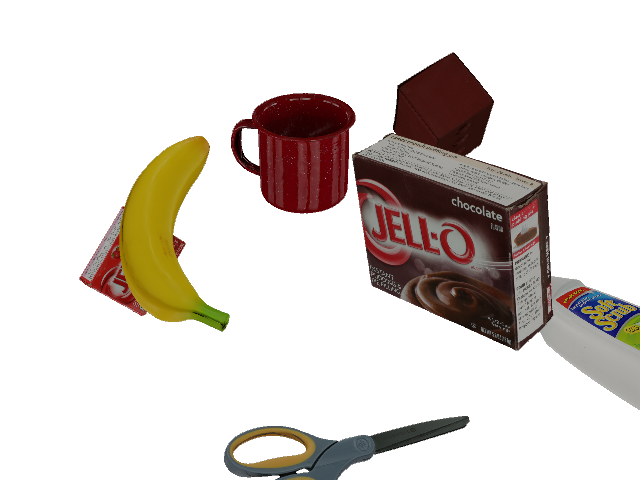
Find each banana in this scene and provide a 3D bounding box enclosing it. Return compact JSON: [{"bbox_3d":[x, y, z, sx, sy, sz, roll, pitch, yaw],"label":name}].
[{"bbox_3d":[-0.108,-0.008,0.757,0.069,0.198,0.037,8,-47,-19],"label":"banana"}]

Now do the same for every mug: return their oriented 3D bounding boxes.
[{"bbox_3d":[-0.027,-0.080,0.978,0.117,0.081,0.093,8,34,12],"label":"mug"}]

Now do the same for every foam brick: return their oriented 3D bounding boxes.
[{"bbox_3d":[0.091,-0.093,0.802,0.053,0.051,0.078,-33,-16,-9],"label":"foam brick"}]

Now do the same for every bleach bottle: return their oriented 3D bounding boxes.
[{"bbox_3d":[0.266,0.090,1.036,0.102,0.068,0.251,-16,25,-27],"label":"bleach bottle"}]

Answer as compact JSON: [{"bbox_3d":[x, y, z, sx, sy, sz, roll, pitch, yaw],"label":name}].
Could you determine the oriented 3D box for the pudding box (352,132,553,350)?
[{"bbox_3d":[0.072,-0.002,0.587,0.114,0.090,0.039,21,44,41],"label":"pudding box"}]

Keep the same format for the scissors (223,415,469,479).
[{"bbox_3d":[0.027,0.178,0.823,0.201,0.096,0.016,1,-41,-10],"label":"scissors"}]

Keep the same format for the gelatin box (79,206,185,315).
[{"bbox_3d":[-0.191,0.022,1.090,0.073,0.089,0.030,35,-9,-36],"label":"gelatin box"}]
